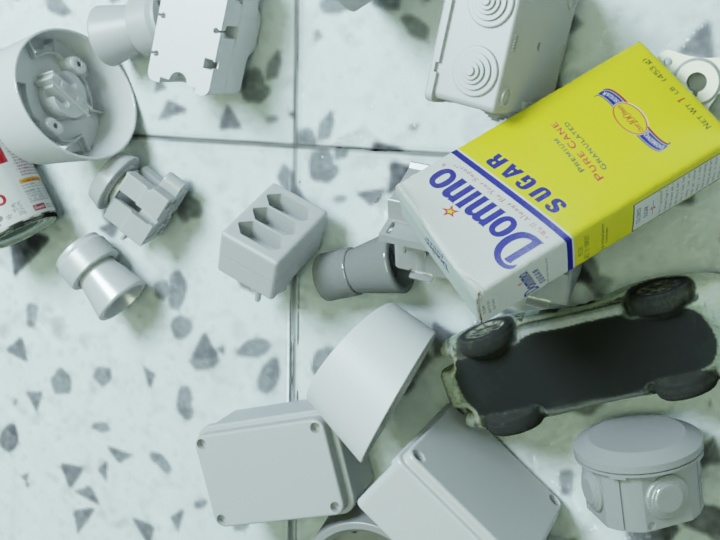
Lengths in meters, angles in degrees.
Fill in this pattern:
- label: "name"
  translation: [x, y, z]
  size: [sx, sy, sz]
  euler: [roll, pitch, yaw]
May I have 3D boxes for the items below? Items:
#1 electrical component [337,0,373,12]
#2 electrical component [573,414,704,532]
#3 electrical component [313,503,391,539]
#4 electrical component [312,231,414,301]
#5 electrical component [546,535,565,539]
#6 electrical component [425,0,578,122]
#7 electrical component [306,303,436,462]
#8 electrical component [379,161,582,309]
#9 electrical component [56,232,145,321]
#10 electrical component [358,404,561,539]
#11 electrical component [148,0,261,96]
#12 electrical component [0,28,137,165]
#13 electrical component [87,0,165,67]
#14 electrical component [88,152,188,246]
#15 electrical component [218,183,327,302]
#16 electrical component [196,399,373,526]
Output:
- label: "electrical component"
  translation: [-0.001, -0.225, 0.674]
  size: [0.060, 0.108, 0.108]
  euler: [-23, 92, 18]
- label: "electrical component"
  translation: [0.179, 0.127, 0.687]
  size: [0.080, 0.080, 0.051]
  euler: [-4, 104, 22]
- label: "electrical component"
  translation: [0.009, 0.222, 0.781]
  size: [0.108, 0.060, 0.108]
  euler: [4, 102, 20]
- label: "electrical component"
  translation: [0.000, 0.000, 0.752]
  size: [0.065, 0.044, 0.044]
  euler: [-12, 96, 28]
- label: "electrical component"
  translation: [0.121, 0.215, 0.725]
  size: [0.043, 0.081, 0.043]
  euler: [4, 102, 20]
- label: "electrical component"
  translation: [0.090, -0.141, 0.659]
  size: [0.048, 0.100, 0.099]
  euler: [21, 108, 29]
- label: "electrical component"
  translation: [0.012, 0.073, 0.731]
  size: [0.064, 0.099, 0.099]
  euler: [42, 112, 15]
- label: "electrical component"
  translation: [0.083, -0.022, 0.699]
  size: [0.121, 0.078, 0.063]
  euler: [13, 134, 18]
- label: "electrical component"
  translation: [-0.200, 0.004, 0.828]
  size: [0.055, 0.045, 0.045]
  euler: [47, 113, 7]
- label: "electrical component"
  translation: [0.069, 0.157, 0.719]
  size: [0.109, 0.109, 0.056]
  euler: [44, 115, 8]
- label: "electrical component"
  translation: [-0.105, -0.171, 0.750]
  size: [0.050, 0.056, 0.089]
  euler: [19, 107, 17]
- label: "electrical component"
  translation: [-0.220, -0.125, 0.784]
  size: [0.064, 0.099, 0.099]
  euler: [-8, 97, 29]
- label: "electrical component"
  translation: [-0.162, -0.175, 0.778]
  size: [0.055, 0.045, 0.045]
  euler: [-8, 97, 22]
- label: "electrical component"
  translation: [-0.168, -0.055, 0.804]
  size: [0.055, 0.048, 0.066]
  euler: [37, 111, 2]
- label: "electrical component"
  translation: [-0.064, -0.008, 0.766]
  size: [0.047, 0.065, 0.076]
  euler: [29, 139, 14]
- label: "electrical component"
  translation: [-0.056, 0.141, 0.792]
  size: [0.113, 0.057, 0.078]
  euler: [-11, 96, 23]
